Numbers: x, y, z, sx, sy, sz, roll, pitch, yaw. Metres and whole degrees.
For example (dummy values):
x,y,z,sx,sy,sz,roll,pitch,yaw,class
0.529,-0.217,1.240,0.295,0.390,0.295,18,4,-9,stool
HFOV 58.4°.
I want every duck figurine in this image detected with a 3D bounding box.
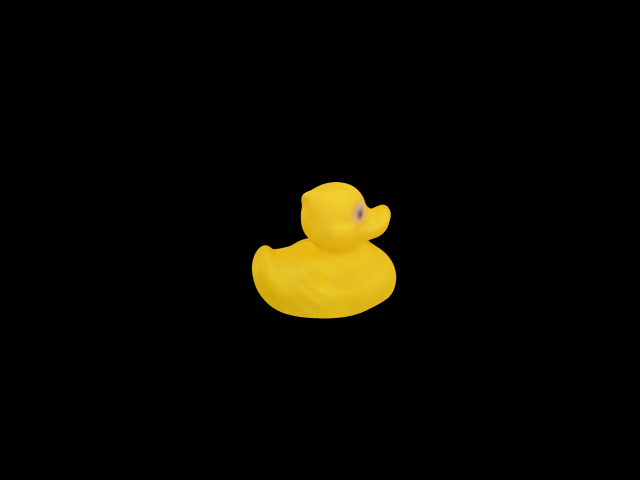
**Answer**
x,y,z,sx,sy,sz,roll,pitch,yaw,class
0.004,0.001,0.400,0.104,0.086,0.077,-6,32,-9,duck figurine
